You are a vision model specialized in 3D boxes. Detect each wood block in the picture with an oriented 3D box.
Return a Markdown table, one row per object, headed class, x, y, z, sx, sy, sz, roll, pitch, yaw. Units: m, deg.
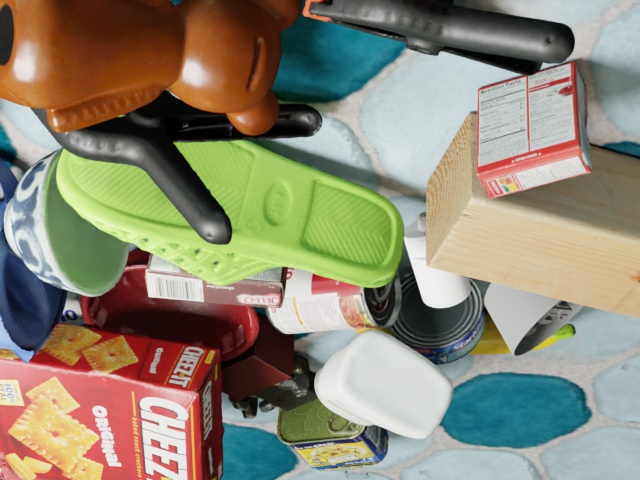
| class | x | y | z | sx | sy | sz | roll | pitch | yaw |
| --- | --- | --- | --- | --- | --- | --- | --- | --- | --- |
| wood block | 0.193 | -0.013 | 0.819 | 0.206 | 0.090 | 0.091 | 14 | 141 | -11 |

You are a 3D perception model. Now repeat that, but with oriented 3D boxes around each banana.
| class | x | y | z | sx | sy | sz | roll | pitch | yaw |
| --- | --- | --- | --- | --- | --- | --- | --- | --- | --- |
| banana | 0.133 | 0.082 | 0.988 | 0.198 | 0.037 | 0.069 | -1 | 156 | 9 |

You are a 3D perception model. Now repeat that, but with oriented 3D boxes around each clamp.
| class | x | y | z | sx | sy | sz | roll | pitch | yaw |
| --- | --- | --- | --- | --- | --- | --- | --- | --- | --- |
| clamp | 0.077 | -0.136 | 0.674 | 0.171 | 0.039 | 0.120 | 11 | 180 | -7 |
| clamp | -0.111 | -0.081 | 0.759 | 0.210 | 0.164 | 0.036 | 25 | 131 | 18 |

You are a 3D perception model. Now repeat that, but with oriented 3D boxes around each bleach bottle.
| class | x | y | z | sx | sy | sz | roll | pitch | yaw |
| --- | --- | --- | --- | --- | --- | --- | --- | --- | --- |
| bleach bottle | 0.038 | 0.136 | 0.994 | 0.102 | 0.068 | 0.251 | 32 | 167 | -6 |

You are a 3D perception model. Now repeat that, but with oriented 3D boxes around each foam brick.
| class | x | y | z | sx | sy | sz | roll | pitch | yaw |
| --- | --- | --- | --- | --- | --- | --- | --- | --- | --- |
| foam brick | -0.070 | 0.115 | 1.050 | 0.078 | 0.051 | 0.053 | -27 | 132 | 35 |

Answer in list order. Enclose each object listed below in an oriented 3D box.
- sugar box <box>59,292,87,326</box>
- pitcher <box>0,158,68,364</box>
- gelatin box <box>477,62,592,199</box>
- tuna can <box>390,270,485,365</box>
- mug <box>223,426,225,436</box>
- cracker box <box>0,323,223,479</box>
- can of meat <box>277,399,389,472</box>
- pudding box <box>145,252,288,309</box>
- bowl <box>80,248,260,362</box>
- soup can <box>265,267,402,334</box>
| class | x | y | z | sx | sy | sz | roll | pitch | yaw |
| --- | --- | --- | --- | --- | --- | --- | --- | --- | --- |
| sugar box | -0.254 | 0.094 | 1.049 | 0.093 | 0.048 | 0.176 | -1 | 143 | 8 |
| pitcher | -0.349 | 0.016 | 0.907 | 0.243 | 0.149 | 0.145 | 0 | 158 | 12 |
| gelatin box | 0.148 | -0.077 | 0.741 | 0.073 | 0.089 | 0.030 | -15 | 135 | 25 |
| tuna can | 0.101 | 0.066 | 0.936 | 0.086 | 0.086 | 0.033 | -5 | 143 | 13 |
| mug | -0.145 | 0.175 | 1.100 | 0.093 | 0.081 | 0.117 | -32 | 143 | 18 |
| cracker box | -0.201 | 0.164 | 0.983 | 0.214 | 0.072 | 0.164 | 9 | 125 | 10 |
| can of meat | 0.016 | 0.209 | 1.159 | 0.102 | 0.057 | 0.084 | -10 | 142 | 20 |
| pudding box | -0.080 | 0.006 | 0.877 | 0.113 | 0.090 | 0.039 | 6 | 141 | 0 |
| bowl | -0.132 | 0.051 | 0.969 | 0.162 | 0.055 | 0.162 | 4 | 143 | 3 |
| soup can | 0.011 | 0.046 | 0.925 | 0.102 | 0.068 | 0.068 | -7 | 142 | 32 |
